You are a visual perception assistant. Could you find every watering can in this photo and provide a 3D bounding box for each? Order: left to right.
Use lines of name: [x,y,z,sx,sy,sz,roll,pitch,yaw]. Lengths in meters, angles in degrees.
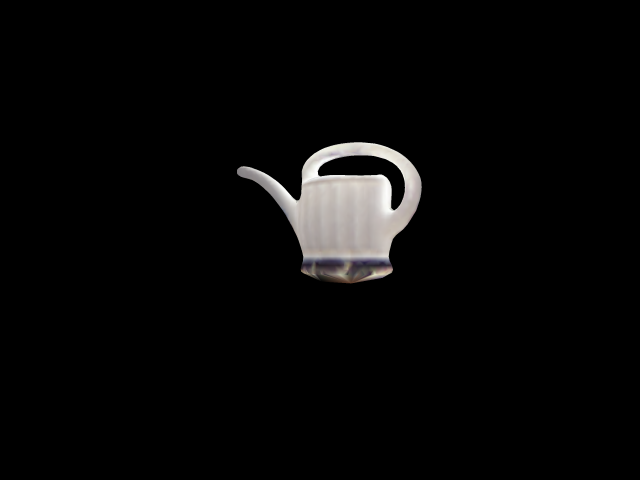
watering can: [0.003,-0.043,0.850,0.347,0.225,0.104,-2,-4,32]
